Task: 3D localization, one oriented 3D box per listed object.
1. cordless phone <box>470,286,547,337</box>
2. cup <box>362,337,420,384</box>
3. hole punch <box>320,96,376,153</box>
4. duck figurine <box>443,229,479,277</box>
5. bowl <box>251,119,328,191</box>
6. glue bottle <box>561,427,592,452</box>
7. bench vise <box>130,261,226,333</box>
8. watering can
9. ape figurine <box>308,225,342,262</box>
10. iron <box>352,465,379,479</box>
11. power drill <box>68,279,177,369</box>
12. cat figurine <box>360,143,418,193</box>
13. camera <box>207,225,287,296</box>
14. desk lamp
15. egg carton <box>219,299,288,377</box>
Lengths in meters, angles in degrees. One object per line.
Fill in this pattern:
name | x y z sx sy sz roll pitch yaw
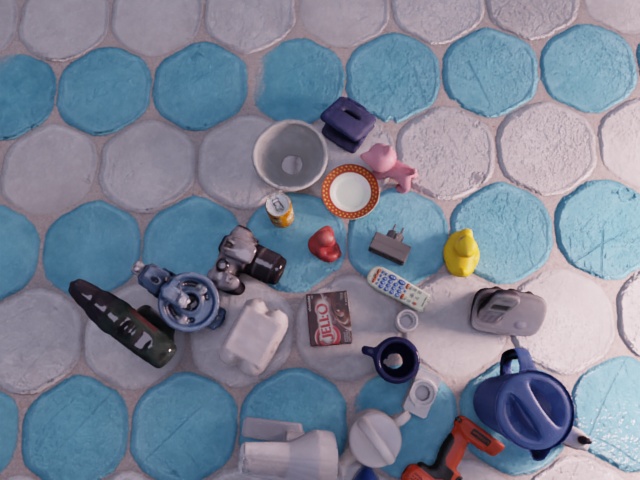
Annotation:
cordless phone | 0.385 0.137 1.138 0.147 0.185 0.094 5 78 3
cup | 0.140 0.242 1.168 0.117 0.095 0.092 16 79 5
hole punch | 0.062 -0.268 1.283 0.108 0.091 0.101 35 81 9
duck figurine | 0.305 0.025 1.215 0.077 0.086 0.104 6 78 3
bowl | -0.064 -0.179 1.275 0.167 0.075 0.167 0 78 2
glue bottle | 0.477 0.374 1.090 0.078 0.173 0.037 27 80 7
bench vise | -0.301 0.113 1.144 0.207 0.220 0.121 14 78 5
watering can | 0.099 0.385 1.087 0.101 0.194 0.173 32 80 8
ape figurine | 0.011 0.004 1.224 0.076 0.092 0.078 11 78 4
iron | 0.081 0.563 1.076 0.118 0.141 0.258 4 78 3
power drill | -0.374 0.168 1.140 0.229 0.208 0.076 36 81 9
cat figurine | 0.153 -0.166 1.245 0.127 0.118 0.067 26 80 7
camera | -0.151 0.054 1.214 0.136 0.101 0.143 24 79 7
desk lamp | -0.066 0.408 1.076 0.203 0.213 0.118 6 78 3
egg carton | -0.137 0.204 1.197 0.107 0.069 0.150 26 80 7
